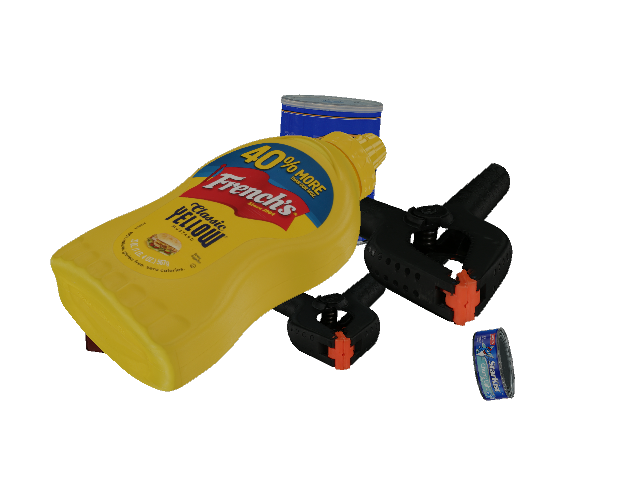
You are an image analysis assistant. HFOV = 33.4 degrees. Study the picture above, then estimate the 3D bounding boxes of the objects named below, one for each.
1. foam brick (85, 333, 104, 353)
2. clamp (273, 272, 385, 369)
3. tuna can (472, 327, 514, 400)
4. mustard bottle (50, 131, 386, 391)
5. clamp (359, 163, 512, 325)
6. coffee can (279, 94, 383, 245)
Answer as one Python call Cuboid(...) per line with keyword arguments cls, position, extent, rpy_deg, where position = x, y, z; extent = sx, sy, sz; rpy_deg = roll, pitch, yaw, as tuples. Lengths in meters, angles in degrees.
Cuboid(cls="foam brick", position=(-0.133, 0.038, 0.752), extent=(0.053, 0.051, 0.078), rpy_deg=(4, 29, -2))
Cuboid(cls="clamp", position=(-0.002, 0.065, 0.937), extent=(0.120, 0.039, 0.171), rpy_deg=(-7, 16, 5))
Cuboid(cls="tuna can", position=(0.209, 0.149, 1.288), extent=(0.034, 0.086, 0.086), rpy_deg=(-10, -3, 18))
Cuboid(cls="mustard bottle", position=(-0.036, -0.006, 0.558), extent=(0.191, 0.058, 0.096), rpy_deg=(-35, 50, -30))
Cuboid(cls="clamp", position=(0.061, -0.005, 0.717), extent=(0.164, 0.036, 0.210), rpy_deg=(-2, 25, 0))
Cuboid(cls="coffee can", position=(0.007, -0.073, 1.083), extent=(0.103, 0.140, 0.103), rpy_deg=(4, 12, -1))
